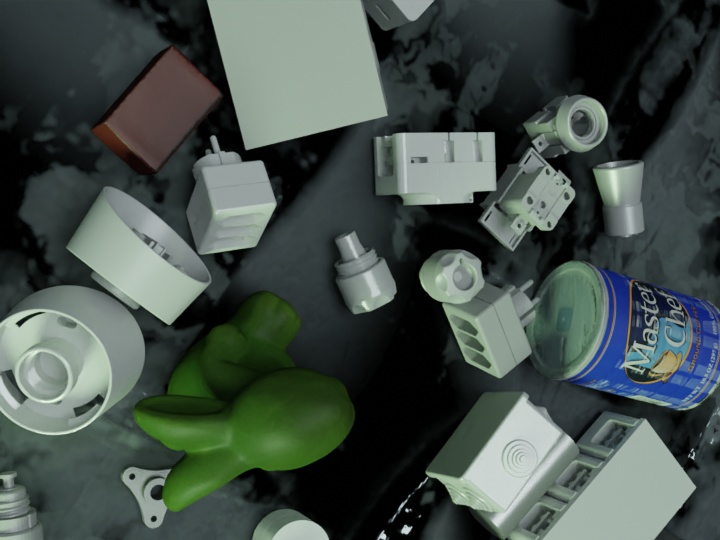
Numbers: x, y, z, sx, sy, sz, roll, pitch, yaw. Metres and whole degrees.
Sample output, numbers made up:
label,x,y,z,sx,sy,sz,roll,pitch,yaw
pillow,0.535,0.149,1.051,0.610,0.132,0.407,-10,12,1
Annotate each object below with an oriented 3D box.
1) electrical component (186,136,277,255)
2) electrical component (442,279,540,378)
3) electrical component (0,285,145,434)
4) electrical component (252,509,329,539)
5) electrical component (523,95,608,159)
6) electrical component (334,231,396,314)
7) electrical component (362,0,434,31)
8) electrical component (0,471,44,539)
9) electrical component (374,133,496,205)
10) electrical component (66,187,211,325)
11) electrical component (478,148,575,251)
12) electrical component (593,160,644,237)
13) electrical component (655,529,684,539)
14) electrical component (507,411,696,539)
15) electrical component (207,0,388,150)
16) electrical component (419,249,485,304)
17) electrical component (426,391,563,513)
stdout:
label,x,y,z,sx,sy,sz,roll,pitch,yaw
electrical component,-0.101,-0.062,0.794,0.047,0.065,0.076,-9,67,-24
electrical component,0.120,0.038,0.898,0.077,0.047,0.065,-36,121,-20
electrical component,-0.206,0.062,0.743,0.099,0.064,0.099,1,105,5
electrical component,-0.073,0.249,0.811,0.052,0.074,0.138,44,75,-20
electrical component,0.179,-0.124,0.921,0.066,0.055,0.048,-38,107,-19
electrical component,0.000,0.000,0.851,0.043,0.043,0.062,-28,102,-21
electrical component,0.019,-0.240,0.843,0.089,0.056,0.050,46,74,-19
electrical component,-0.242,0.180,0.748,0.040,0.040,0.078,-5,94,-25
electrical component,0.061,-0.081,0.871,0.089,0.050,0.055,-4,94,-25
electrical component,-0.153,-0.009,0.753,0.099,0.099,0.064,40,82,-21
electrical component,0.142,-0.059,0.903,0.042,0.064,0.081,40,76,-21
electrical component,0.233,-0.062,0.957,0.044,0.044,0.065,-13,102,-24
electrical component,0.284,0.297,0.984,0.108,0.060,0.108,-1,93,-24
electrical component,0.208,0.209,0.945,0.150,0.062,0.089,-44,109,-17
electrical component,-0.051,-0.192,0.785,0.105,0.060,0.186,-13,99,6
electrical component,0.070,0.005,0.872,0.043,0.062,0.043,-1,92,-24
electrical component,0.110,0.148,0.878,0.048,0.100,0.099,41,75,-7
